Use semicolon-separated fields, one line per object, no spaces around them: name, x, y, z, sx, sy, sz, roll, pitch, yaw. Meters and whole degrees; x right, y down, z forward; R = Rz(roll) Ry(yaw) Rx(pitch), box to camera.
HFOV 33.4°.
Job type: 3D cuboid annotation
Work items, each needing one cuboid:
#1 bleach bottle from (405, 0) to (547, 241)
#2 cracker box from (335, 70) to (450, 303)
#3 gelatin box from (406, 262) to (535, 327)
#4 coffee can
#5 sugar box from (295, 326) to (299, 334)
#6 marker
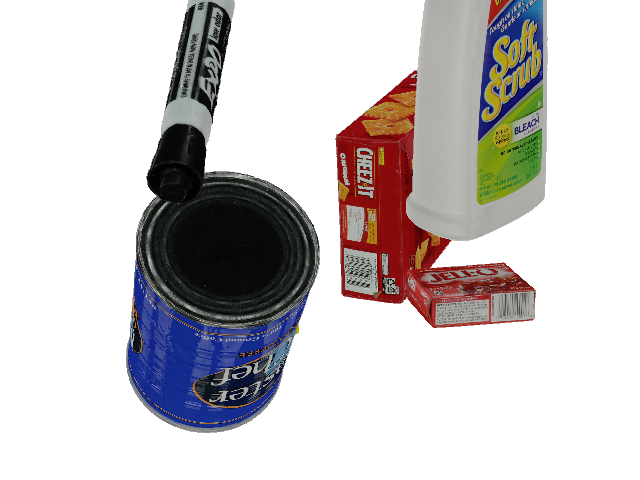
bleach bottle;0.103;-0.131;0.694;0.102;0.251;0.068;-25;35;-32
cracker box;0.088;-0.058;1.045;0.072;0.164;0.213;9;27;24
gelatin box;0.122;0.043;0.876;0.089;0.030;0.073;-3;16;-9
coffee can;-0.063;0.041;0.642;0.102;0.103;0.140;0;-33;-13
sugar box;-0.083;0.021;1.119;0.048;0.093;0.176;-19;41;-21
marker;-0.046;-0.056;0.393;0.020;0.020;0.121;0;43;2
